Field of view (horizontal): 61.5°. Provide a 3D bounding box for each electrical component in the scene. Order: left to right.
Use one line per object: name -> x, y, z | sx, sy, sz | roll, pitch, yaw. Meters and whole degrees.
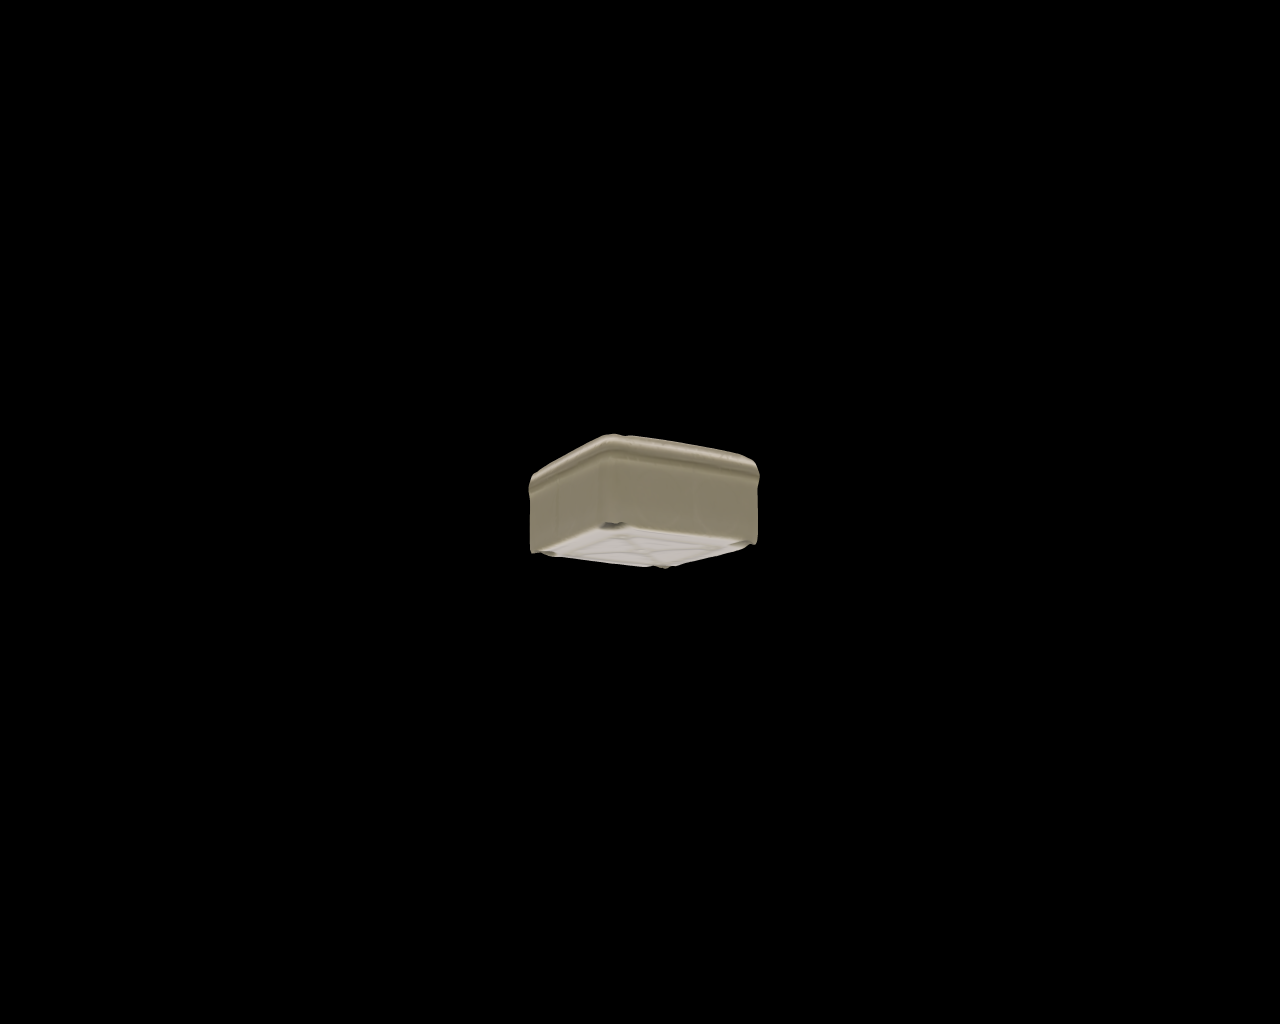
electrical component -> 0.001, -0.003, 0.650 | 0.109, 0.056, 0.108 | 8, -16, -31
